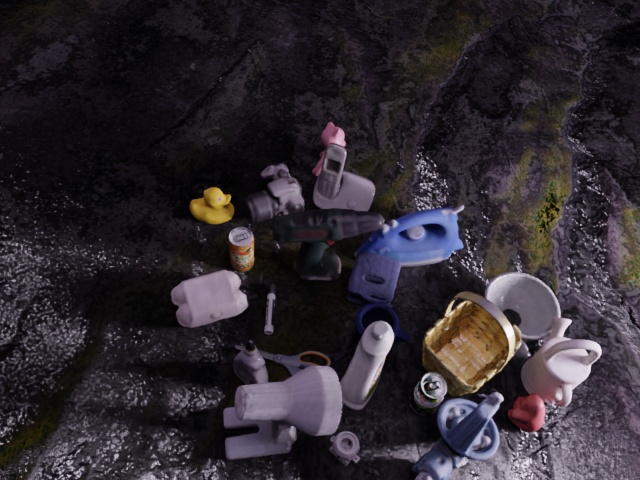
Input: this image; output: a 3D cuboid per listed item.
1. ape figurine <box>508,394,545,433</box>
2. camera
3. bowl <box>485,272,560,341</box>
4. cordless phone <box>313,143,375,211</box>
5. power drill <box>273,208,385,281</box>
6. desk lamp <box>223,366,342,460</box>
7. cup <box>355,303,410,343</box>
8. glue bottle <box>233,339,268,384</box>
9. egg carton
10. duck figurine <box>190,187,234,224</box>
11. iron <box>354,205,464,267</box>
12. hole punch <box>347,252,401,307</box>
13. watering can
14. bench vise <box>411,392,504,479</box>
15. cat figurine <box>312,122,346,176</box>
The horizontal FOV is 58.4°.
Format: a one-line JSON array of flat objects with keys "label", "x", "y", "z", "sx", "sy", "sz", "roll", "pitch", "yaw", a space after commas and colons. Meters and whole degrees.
[{"label": "ape figurine", "x": 0.415, "y": 0.335, "z": 1.133, "sx": 0.078, "sy": 0.092, "sz": 0.076, "roll": -9, "pitch": 56, "yaw": -13}, {"label": "camera", "x": -0.119, "y": -0.108, "z": 1.376, "sx": 0.137, "sy": 0.101, "sz": 0.143, "roll": -19, "pitch": 59, "yaw": -19}, {"label": "bowl", "x": 0.438, "y": 0.158, "z": 1.271, "sx": 0.167, "sy": 0.075, "sz": 0.167, "roll": 3, "pitch": 55, "yaw": -4}, {"label": "cordless phone", "x": 0.063, "y": -0.143, "z": 1.370, "sx": 0.147, "sy": 0.185, "sz": 0.094, "roll": 17, "pitch": 55, "yaw": 5}, {"label": "power drill", "x": 0.011, "y": 0.004, "z": 1.246, "sx": 0.229, "sy": 0.208, "sz": 0.075, "roll": 2, "pitch": 55, "yaw": -5}, {"label": "desk lamp", "x": -0.072, "y": 0.309, "z": 1.019, "sx": 0.203, "sy": 0.213, "sz": 0.118, "roll": -5, "pitch": 56, "yaw": -10}, {"label": "cup", "x": 0.125, "y": 0.196, "z": 1.195, "sx": 0.117, "sy": 0.095, "sz": 0.092, "roll": 24, "pitch": 56, "yaw": 10}, {"label": "glue bottle", "x": -0.131, "y": 0.231, "z": 1.092, "sx": 0.078, "sy": 0.173, "sz": 0.037, "roll": 39, "pitch": 60, "yaw": 20}, {"label": "egg carton", "x": -0.234, "y": 0.127, "z": 1.216, "sx": 0.150, "sy": 0.069, "sz": 0.107, "roll": -16, "pitch": 58, "yaw": -17}, {"label": "duck figurine", "x": -0.257, "y": -0.090, "z": 1.356, "sx": 0.104, "sy": 0.086, "sz": 0.077, "roll": 3, "pitch": 55, "yaw": -5}, {"label": "iron", "x": 0.210, "y": -0.019, "z": 1.327, "sx": 0.258, "sy": 0.141, "sz": 0.118, "roll": -11, "pitch": 57, "yaw": -14}, {"label": "hole punch", "x": 0.120, "y": 0.091, "z": 1.270, "sx": 0.108, "sy": 0.091, "sz": 0.101, "roll": 14, "pitch": 55, "yaw": 3}, {"label": "watering can", "x": 0.482, "y": 0.238, "z": 1.146, "sx": 0.101, "sy": 0.194, "sz": 0.172, "roll": -9, "pitch": 56, "yaw": -12}, {"label": "bench vise", "x": 0.257, "y": 0.362, "z": 1.017, "sx": 0.121, "sy": 0.220, "sz": 0.208, "roll": 25, "pitch": 56, "yaw": 11}, {"label": "cat figurine", "x": 0.028, "y": -0.237, "z": 1.474, "sx": 0.067, "sy": 0.118, "sz": 0.128, "roll": 14, "pitch": 55, "yaw": 4}]
